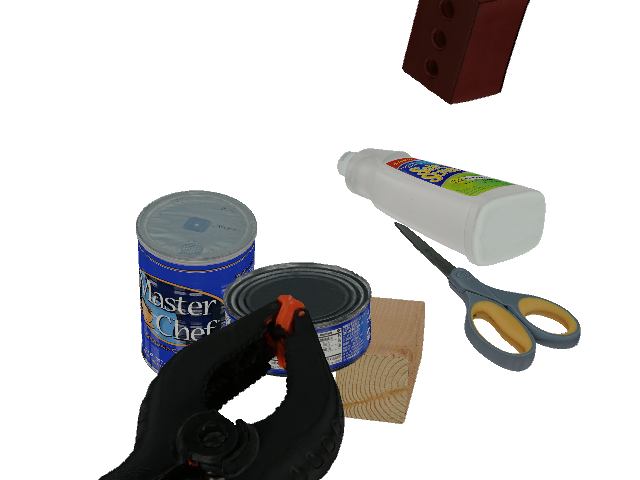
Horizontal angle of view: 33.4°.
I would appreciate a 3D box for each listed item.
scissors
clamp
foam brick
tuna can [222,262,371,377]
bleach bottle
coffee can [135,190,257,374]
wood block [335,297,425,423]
[{"bbox_3d":[0.132,0.035,0.838,0.096,0.016,0.202,-2,32,-14],"label":"scissors"},{"bbox_3d":[-0.031,0.090,0.389,0.120,0.039,0.171,24,49,17],"label":"clamp"},{"bbox_3d":[0.096,-0.139,0.712,0.051,0.078,0.053,-20,48,-34],"label":"foam brick"},{"bbox_3d":[-0.013,0.045,0.619,0.086,0.034,0.086,-2,23,1],"label":"tuna can"},{"bbox_3d":[0.101,-0.047,1.081,0.102,0.068,0.251,-14,25,-37],"label":"bleach bottle"},{"bbox_3d":[-0.109,0.041,0.945,0.103,0.140,0.103,3,36,-2],"label":"coffee can"},{"bbox_3d":[0.082,0.152,1.403,0.091,0.090,0.206,5,18,10],"label":"wood block"}]
